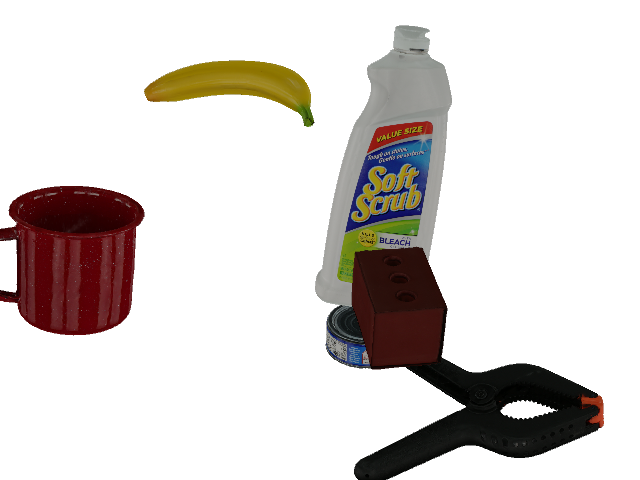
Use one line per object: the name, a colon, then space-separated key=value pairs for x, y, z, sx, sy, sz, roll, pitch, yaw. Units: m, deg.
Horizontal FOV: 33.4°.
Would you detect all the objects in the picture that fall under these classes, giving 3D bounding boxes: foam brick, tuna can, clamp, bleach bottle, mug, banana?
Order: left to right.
mug: x=-0.185 y=0.016 z=0.757 sx=0.117 sy=0.081 sz=0.093 roll=-5 pitch=26 yaw=-27
banana: x=-0.090 y=-0.166 z=1.144 sx=0.198 sy=0.037 sz=0.069 roll=9 pitch=44 yaw=18
tuna can: x=0.048 y=0.100 z=1.154 sx=0.086 sy=0.034 sz=0.086 roll=0 pitch=29 yaw=0
bleach bottle: x=0.058 y=-0.065 z=0.952 sx=0.102 sy=0.251 sz=0.068 roll=7 pitch=20 yaw=2
foam brick: x=0.055 y=0.047 z=0.761 sx=0.053 sy=0.051 sz=0.078 roll=-5 pitch=34 yaw=-8
clamp: x=0.133 y=0.152 z=0.918 sx=0.210 sy=0.036 sz=0.164 roll=4 pitch=42 yaw=21
